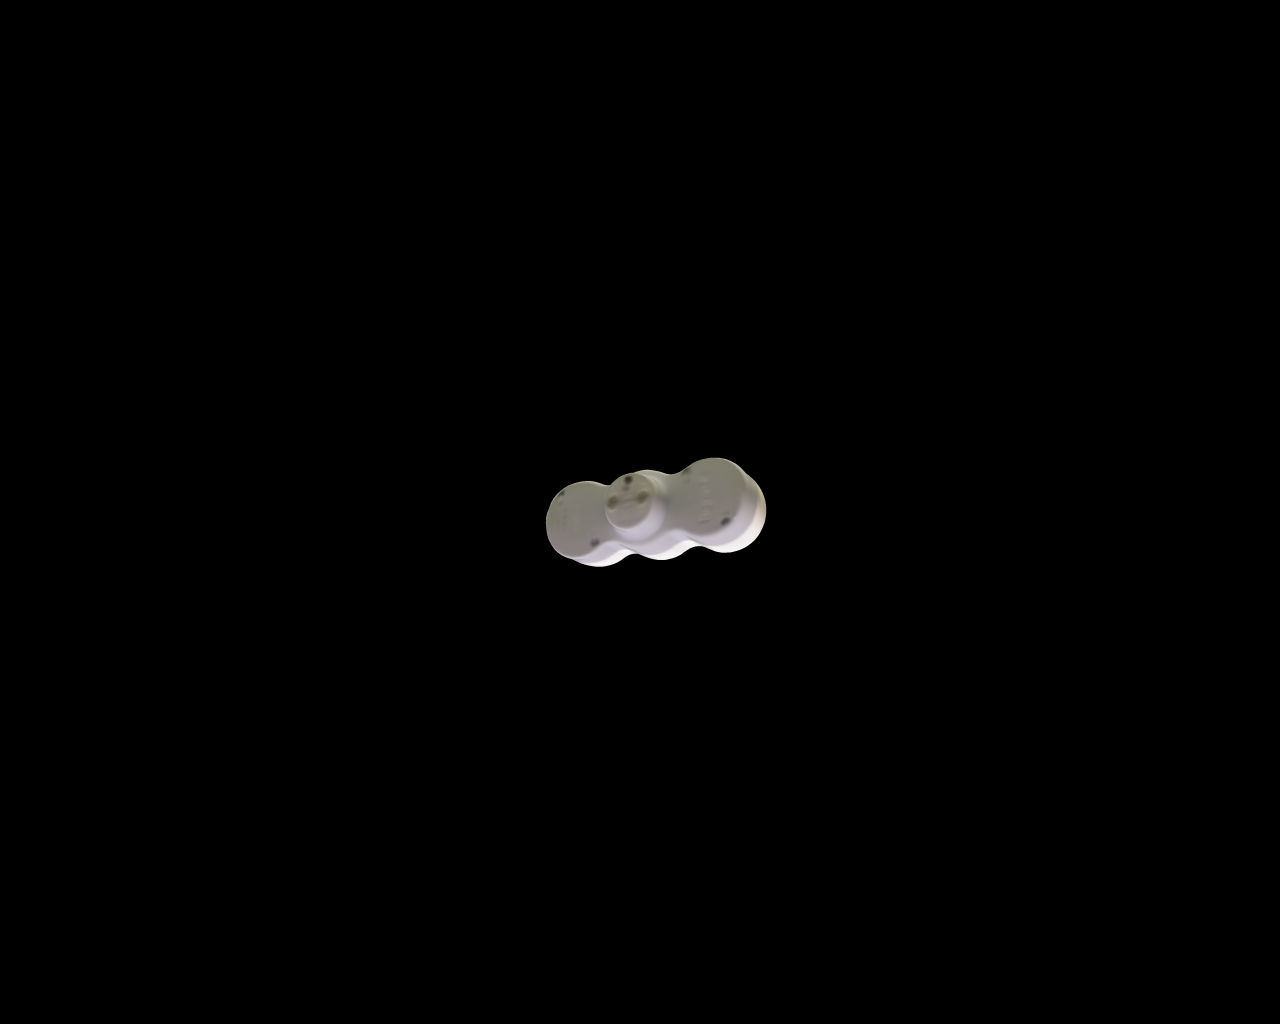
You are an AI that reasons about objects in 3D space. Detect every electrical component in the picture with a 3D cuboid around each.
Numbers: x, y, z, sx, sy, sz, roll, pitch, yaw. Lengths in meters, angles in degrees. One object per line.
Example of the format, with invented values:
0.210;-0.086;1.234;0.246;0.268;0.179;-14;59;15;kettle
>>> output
0.001;-0.003;0.650;0.138;0.052;0.073;-8;-19;24;electrical component
